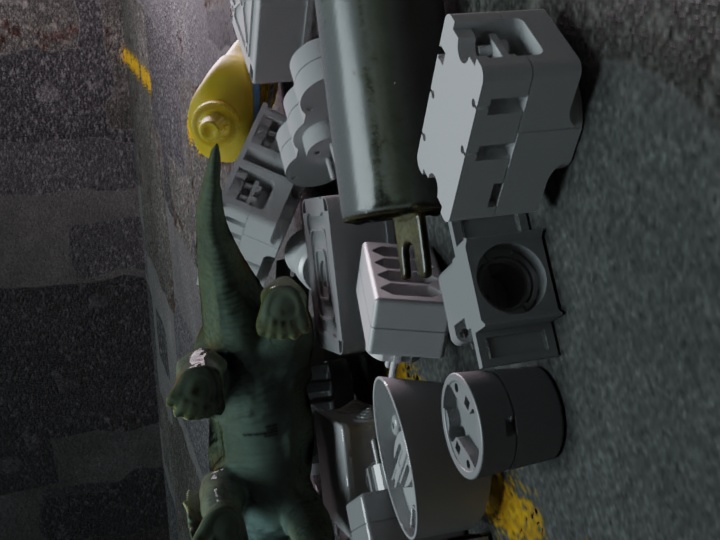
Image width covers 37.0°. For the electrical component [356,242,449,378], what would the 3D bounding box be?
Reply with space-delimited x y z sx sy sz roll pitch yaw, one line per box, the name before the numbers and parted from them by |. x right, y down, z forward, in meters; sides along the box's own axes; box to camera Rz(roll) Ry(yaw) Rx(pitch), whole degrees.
electrical component | 0.024 0.034 0.679 0.083 0.047 0.075 -101 17 -63

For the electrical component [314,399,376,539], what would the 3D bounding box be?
electrical component | 0.001 0.154 0.842 0.100 0.048 0.099 -174 78 -74

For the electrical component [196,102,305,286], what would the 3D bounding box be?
electrical component | -0.092 -0.052 0.972 0.186 0.060 0.105 122 170 -65

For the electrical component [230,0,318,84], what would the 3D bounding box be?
electrical component | -0.075 -0.234 0.928 0.108 0.056 0.108 101 156 -47

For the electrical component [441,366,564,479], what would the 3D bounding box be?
electrical component | 0.074 0.078 0.561 0.055 0.047 0.055 173 90 -74

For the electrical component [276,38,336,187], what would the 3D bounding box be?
electrical component | -0.026 -0.104 0.823 0.138 0.052 0.073 109 149 -57

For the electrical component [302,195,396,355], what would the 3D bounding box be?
electrical component | 0.000 0.000 0.767 0.078 0.057 0.113 -175 78 -74

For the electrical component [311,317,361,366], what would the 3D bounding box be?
electrical component | -0.024 0.057 0.895 0.040 0.046 0.040 173 90 -74

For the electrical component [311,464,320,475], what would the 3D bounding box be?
electrical component | -0.051 0.151 1.032 0.043 0.043 0.081 -145 50 -69

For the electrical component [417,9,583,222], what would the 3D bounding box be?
electrical component | 0.067 -0.072 0.507 0.089 0.056 0.050 100 157 -45

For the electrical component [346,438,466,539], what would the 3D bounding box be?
electrical component | 0.026 0.149 0.725 0.047 0.066 0.076 123 138 -66

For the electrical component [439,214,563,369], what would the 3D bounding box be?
electrical component | 0.070 0.011 0.560 0.064 0.042 0.081 124 137 -71

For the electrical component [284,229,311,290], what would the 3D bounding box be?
electrical component | -0.036 -0.008 0.911 0.055 0.045 0.045 -137 42 -65

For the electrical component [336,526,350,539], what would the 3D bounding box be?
electrical component | 0.004 0.226 0.892 0.061 0.035 0.035 -127 33 -56

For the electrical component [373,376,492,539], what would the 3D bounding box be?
electrical component | 0.039 0.115 0.662 0.099 0.064 0.099 -179 90 -71

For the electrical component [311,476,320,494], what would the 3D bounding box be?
electrical component | -0.079 0.240 1.103 0.051 0.080 0.080 -109 20 -51
